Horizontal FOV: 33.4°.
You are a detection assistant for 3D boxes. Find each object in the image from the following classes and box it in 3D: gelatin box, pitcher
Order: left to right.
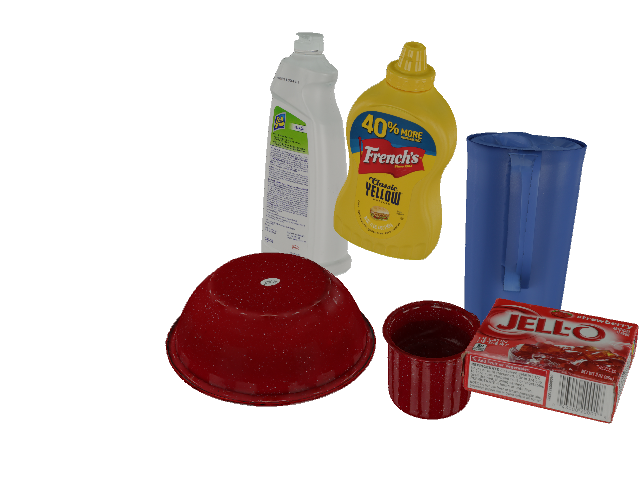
[{"bbox_3d":[0.225,0.001,1.218,0.149,0.243,0.145,-7,16,-33],"label":"pitcher"},{"bbox_3d":[0.136,0.068,0.630,0.089,0.030,0.073,11,27,22],"label":"gelatin box"}]

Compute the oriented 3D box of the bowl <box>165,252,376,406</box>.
[{"bbox_3d":[-0.038,0.055,0.809,0.162,0.055,0.162,0,29,0],"label":"bowl"}]

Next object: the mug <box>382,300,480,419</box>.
[{"bbox_3d":[0.114,0.112,1.036,0.093,0.081,0.117,26,43,35],"label":"mug"}]

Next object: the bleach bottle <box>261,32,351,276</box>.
[{"bbox_3d":[-0.011,-0.092,1.136,0.103,0.251,0.067,16,21,37],"label":"bleach bottle"}]

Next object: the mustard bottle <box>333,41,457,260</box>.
[{"bbox_3d":[0.068,-0.080,0.929,0.096,0.192,0.058,20,34,19],"label":"mustard bottle"}]
